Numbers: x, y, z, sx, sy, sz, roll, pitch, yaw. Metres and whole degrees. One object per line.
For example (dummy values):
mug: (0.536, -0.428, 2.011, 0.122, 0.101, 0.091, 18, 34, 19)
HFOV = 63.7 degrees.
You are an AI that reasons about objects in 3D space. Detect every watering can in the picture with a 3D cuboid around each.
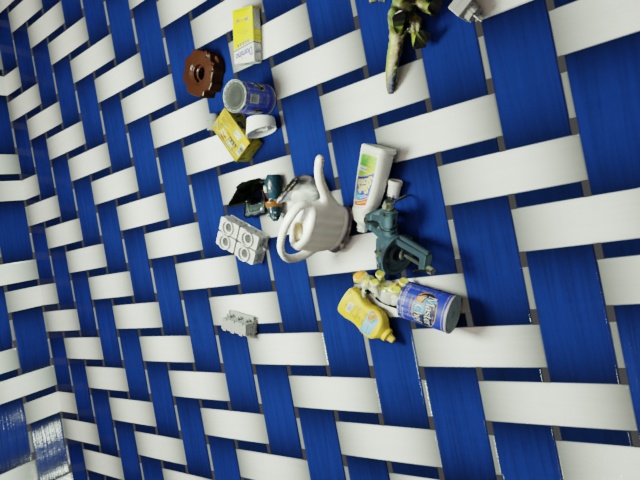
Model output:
watering can: (0.004, -0.074, 1.478, 0.106, 0.224, 0.342, 48, 122, 42)

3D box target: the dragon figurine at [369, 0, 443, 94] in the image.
dragon figurine: (0.196, -0.617, 1.353, 0.400, 0.122, 0.248, 110, 148, -45)

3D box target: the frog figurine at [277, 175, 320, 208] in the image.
frog figurine: (-0.037, -0.120, 1.593, 0.158, 0.125, 0.135, 37, 113, -14)
